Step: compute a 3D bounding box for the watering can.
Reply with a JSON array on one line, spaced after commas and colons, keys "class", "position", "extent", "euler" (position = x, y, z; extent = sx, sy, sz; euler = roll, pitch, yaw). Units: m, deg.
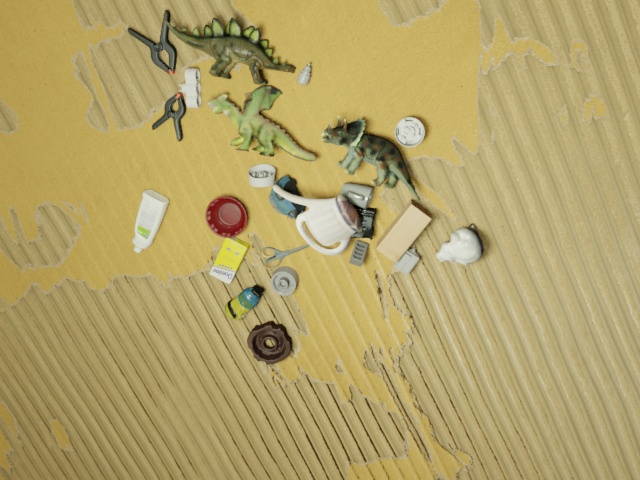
[{"class": "watering can", "position": [0.005, -0.090, 1.797], "extent": [0.222, 0.106, 0.343], "euler": [-27, 115, 22]}]

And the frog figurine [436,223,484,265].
[{"class": "frog figurine", "position": [0.490, 0.030, 1.820], "extent": [0.159, 0.125, 0.135], "euler": [-21, 122, 2]}]

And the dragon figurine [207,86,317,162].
[{"class": "dragon figurine", "position": [-0.196, -0.421, 1.810], "extent": [0.410, 0.123, 0.241], "euler": [9, 99, 0]}]
